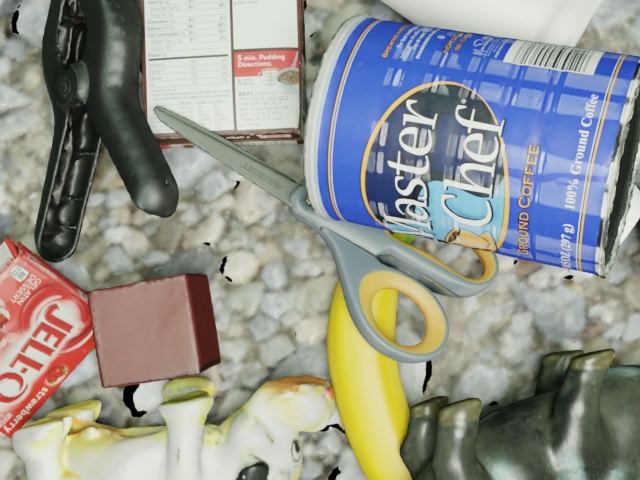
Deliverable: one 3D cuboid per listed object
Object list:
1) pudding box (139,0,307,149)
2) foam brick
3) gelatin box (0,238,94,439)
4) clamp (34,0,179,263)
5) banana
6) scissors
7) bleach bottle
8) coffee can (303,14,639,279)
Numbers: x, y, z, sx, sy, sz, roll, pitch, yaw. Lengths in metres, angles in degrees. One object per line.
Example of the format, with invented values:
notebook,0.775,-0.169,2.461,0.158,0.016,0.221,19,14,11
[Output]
pudding box,-0.054,-0.109,0.595,0.090,0.039,0.113,-2,85,2
foam brick,-0.086,0.047,0.568,0.053,0.078,0.051,-9,87,1
gelatin box,-0.167,0.054,0.576,0.089,0.030,0.073,-47,128,0
clamp,-0.128,-0.072,0.584,0.120,0.039,0.171,-26,65,37
banana,0.042,0.085,0.580,0.069,0.037,0.198,-9,86,2
scissors,-0.004,0.001,0.559,0.201,0.016,0.096,18,65,-7
bleach bottle,0.033,-0.176,0.573,0.251,0.068,0.102,32,57,5
coffee can,0.076,-0.046,0.505,0.140,0.102,0.103,12,87,20
